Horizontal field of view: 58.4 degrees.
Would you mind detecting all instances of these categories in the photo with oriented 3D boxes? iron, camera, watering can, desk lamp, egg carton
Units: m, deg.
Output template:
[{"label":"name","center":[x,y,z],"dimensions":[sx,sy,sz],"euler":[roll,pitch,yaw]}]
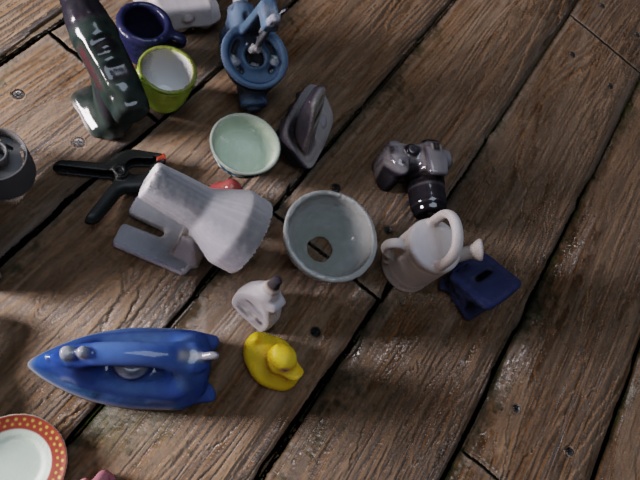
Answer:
[{"label":"iron","center":[-0.262,0.164,0.776],"dimensions":[0.259,0.141,0.118],"euler":[6,67,-18]},{"label":"camera","center":[0.187,-0.114,1.079],"dimensions":[0.143,0.100,0.137],"euler":[2,68,-19]},{"label":"watering can","center":[0.195,0.013,0.977],"dimensions":[0.173,0.193,0.101],"euler":[-16,75,-25]},{"label":"desk lamp","center":[-0.189,-0.024,0.839],"dimensions":[0.203,0.213,0.118],"euler":[23,63,-10]},{"label":"egg carton","center":[-0.265,-0.437,1.062],"dimensions":[0.151,0.069,0.107],"euler":[-20,77,-26]}]

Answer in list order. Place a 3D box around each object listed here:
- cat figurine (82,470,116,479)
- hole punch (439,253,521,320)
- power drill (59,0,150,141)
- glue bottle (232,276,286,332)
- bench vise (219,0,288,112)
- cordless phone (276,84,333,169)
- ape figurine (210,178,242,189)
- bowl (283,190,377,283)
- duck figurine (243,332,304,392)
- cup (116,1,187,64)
[{"label":"cat figurine","center":[-0.273,0.354,0.708],"dimensions":[0.067,0.117,0.128],"euler":[-17,75,-25]},{"label":"hole punch","center":[0.291,0.079,1.043],"dimensions":[0.109,0.091,0.101],"euler":[-29,81,-27]},{"label":"power drill","center":[-0.340,-0.259,0.883],"dimensions":[0.076,0.208,0.229],"euler":[-28,80,-27]},{"label":"glue bottle","center":[-0.083,0.086,0.856],"dimensions":[0.078,0.173,0.037],"euler":[45,61,2]},{"label":"bench vise","center":[-0.127,-0.360,0.996],"dimensions":[0.122,0.219,0.207],"euler":[-26,79,-27]},{"label":"cordless phone","center":[-0.010,-0.225,1.004],"dimensions":[0.094,0.184,0.148],"euler":[25,62,-9]},{"label":"ape figurine","center":[-0.152,-0.069,0.940],"dimensions":[0.078,0.092,0.076],"euler":[-14,74,-24]},{"label":"bowl","center":[0.009,0.004,0.980],"dimensions":[0.168,0.074,0.167],"euler":[7,67,-17]},{"label":"duck figurine","center":[-0.067,0.180,0.873],"dimensions":[0.104,0.086,0.078],"euler":[45,61,2]},{"label":"cup","center":[-0.294,-0.346,1.000],"dimensions":[0.118,0.094,0.092],"euler":[16,64,-13]}]
